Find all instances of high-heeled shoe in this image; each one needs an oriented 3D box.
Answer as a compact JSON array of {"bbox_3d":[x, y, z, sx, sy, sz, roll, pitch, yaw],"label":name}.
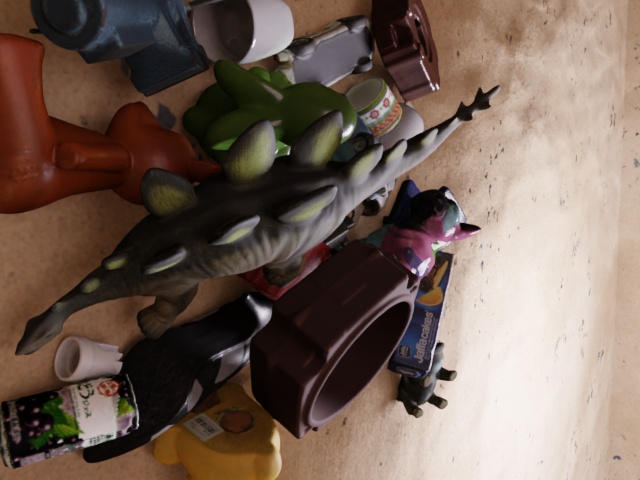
[{"bbox_3d":[-0.137,0.144,0.592,0.249,0.086,0.145,-42,161,-16],"label":"high-heeled shoe"}]

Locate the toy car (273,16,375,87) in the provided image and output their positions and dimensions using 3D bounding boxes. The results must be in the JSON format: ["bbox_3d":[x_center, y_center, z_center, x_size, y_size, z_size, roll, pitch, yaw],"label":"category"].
[{"bbox_3d":[0.008,-0.238,0.702,0.202,0.056,0.073,-40,131,-38],"label":"toy car"}]

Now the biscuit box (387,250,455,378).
[{"bbox_3d":[0.160,0.112,0.848,0.062,0.059,0.202,95,12,-63],"label":"biscuit box"}]

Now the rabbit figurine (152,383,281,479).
[{"bbox_3d":[-0.093,0.271,0.595,0.122,0.163,0.173,-21,129,-59],"label":"rabbit figurine"}]

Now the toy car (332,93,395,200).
[{"bbox_3d":[0.022,-0.107,0.692,0.103,0.162,0.109,-29,138,6],"label":"toy car"}]

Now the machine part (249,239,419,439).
[{"bbox_3d":[0.020,0.115,0.619,0.201,0.087,0.201,-37,151,-32],"label":"machine part"}]

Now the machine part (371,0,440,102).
[{"bbox_3d":[0.131,-0.298,0.798,0.179,0.056,0.179,40,43,-52],"label":"machine part"}]

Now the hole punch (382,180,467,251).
[{"bbox_3d":[0.181,-0.029,0.914,0.142,0.092,0.116,45,65,-47],"label":"hole punch"}]

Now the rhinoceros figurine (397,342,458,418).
[{"bbox_3d":[0.175,0.211,0.923,0.073,0.112,0.190,-10,119,-21],"label":"rhinoceros figurine"}]

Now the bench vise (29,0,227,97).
[{"bbox_3d":[-0.172,-0.234,0.417,0.240,0.129,0.224,66,24,-20],"label":"bench vise"}]

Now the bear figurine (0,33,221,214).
[{"bbox_3d":[-0.184,-0.086,0.443,0.196,0.120,0.131,-18,105,-49],"label":"bear figurine"}]

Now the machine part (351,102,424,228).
[{"bbox_3d":[0.089,-0.121,0.797,0.079,0.079,0.243,53,57,-40],"label":"machine part"}]

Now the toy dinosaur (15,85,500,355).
[{"bbox_3d":[-0.043,-0.025,0.487,0.471,0.198,0.105,-29,80,-20],"label":"toy dinosaur"}]

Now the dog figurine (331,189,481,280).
[{"bbox_3d":[0.136,0.031,0.799,0.219,0.109,0.191,-25,121,-25],"label":"dog figurine"}]

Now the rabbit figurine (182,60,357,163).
[{"bbox_3d":[-0.049,-0.134,0.556,0.159,0.170,0.121,4,90,-51],"label":"rabbit figurine"}]

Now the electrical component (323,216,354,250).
[{"bbox_3d":[-0.001,-0.003,0.713,0.102,0.078,0.045,-40,158,-42],"label":"electrical component"}]

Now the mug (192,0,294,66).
[{"bbox_3d":[-0.079,-0.245,0.586,0.107,0.081,0.109,-31,112,-57],"label":"mug"}]
